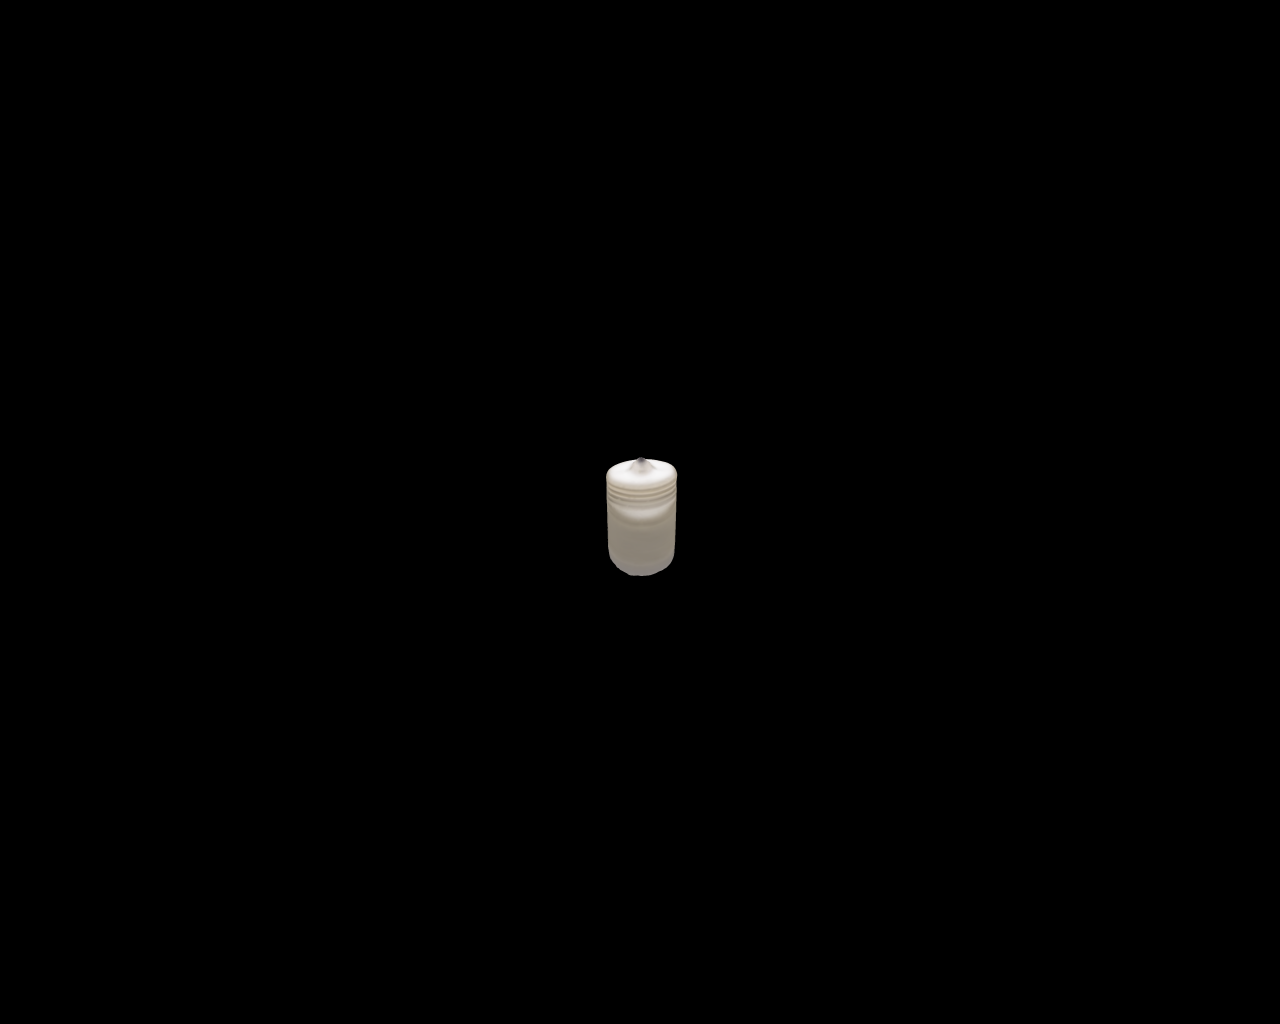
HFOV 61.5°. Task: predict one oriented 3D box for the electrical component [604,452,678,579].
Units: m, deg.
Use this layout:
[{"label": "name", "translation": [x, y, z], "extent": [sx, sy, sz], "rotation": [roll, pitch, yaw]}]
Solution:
[{"label": "electrical component", "translation": [0.001, -0.003, 0.650], "extent": [0.043, 0.080, 0.043], "rotation": [0, 44, 0]}]
